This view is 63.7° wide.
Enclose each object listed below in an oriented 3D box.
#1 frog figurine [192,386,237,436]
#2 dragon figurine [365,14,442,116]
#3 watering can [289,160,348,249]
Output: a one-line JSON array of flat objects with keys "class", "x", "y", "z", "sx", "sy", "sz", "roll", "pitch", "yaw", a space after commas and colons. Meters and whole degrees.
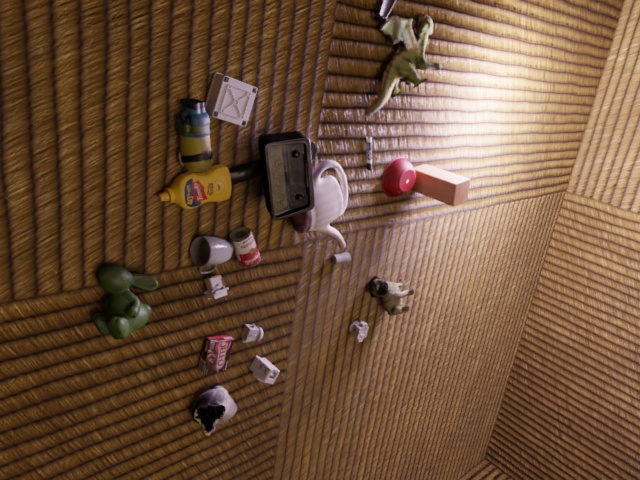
[{"class": "frog figurine", "x": -0.331, "y": 0.530, "z": 1.641, "sx": 0.160, "sy": 0.123, "sz": 0.137, "roll": -21, "pitch": 123, "yaw": -80}, {"class": "dragon figurine", "x": 0.249, "y": -0.596, "z": 1.657, "sx": 0.416, "sy": 0.122, "sz": 0.239, "roll": -40, "pitch": 115, "yaw": -26}, {"class": "watering can", "x": 0.005, "y": -0.083, "z": 1.641, "sx": 0.227, "sy": 0.105, "sz": 0.340, "roll": -26, "pitch": 126, "yaw": -32}]
